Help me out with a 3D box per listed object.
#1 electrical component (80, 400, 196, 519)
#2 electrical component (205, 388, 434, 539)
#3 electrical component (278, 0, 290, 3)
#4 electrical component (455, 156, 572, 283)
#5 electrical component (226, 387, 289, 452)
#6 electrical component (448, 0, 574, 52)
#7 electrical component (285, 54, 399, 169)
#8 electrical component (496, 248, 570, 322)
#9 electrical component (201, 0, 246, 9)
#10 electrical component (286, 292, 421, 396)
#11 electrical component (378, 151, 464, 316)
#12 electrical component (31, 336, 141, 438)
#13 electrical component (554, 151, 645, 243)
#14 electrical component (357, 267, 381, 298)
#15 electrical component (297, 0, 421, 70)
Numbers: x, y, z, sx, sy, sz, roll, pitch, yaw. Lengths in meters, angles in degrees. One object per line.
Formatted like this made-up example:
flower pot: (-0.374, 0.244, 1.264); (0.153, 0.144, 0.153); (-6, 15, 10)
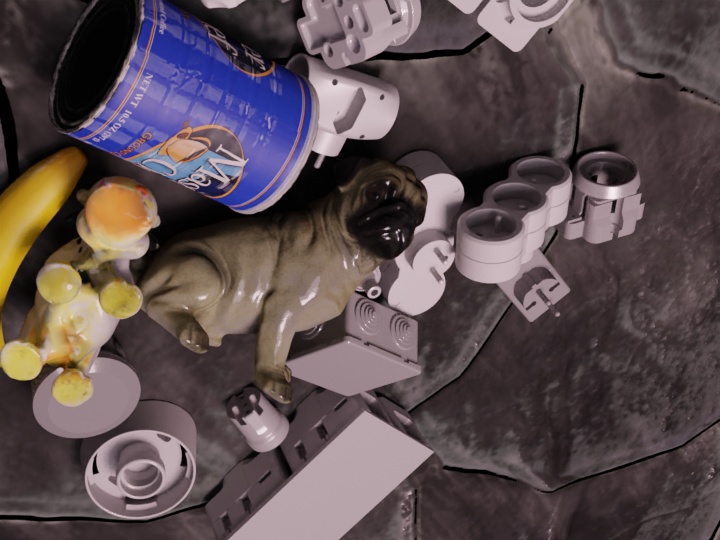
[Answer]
electrical component: (-0.185, 0.158, 0.905); (0.099, 0.064, 0.099); (-6, 118, -12)
electrical component: (-0.040, 0.190, 0.989); (0.186, 0.060, 0.105); (-44, 132, 10)
electrical component: (-0.042, -0.224, 0.668); (0.059, 0.053, 0.095); (-26, 133, -7)
electrical component: (0.124, -0.029, 0.873); (0.138, 0.052, 0.073); (-44, 145, -41)
electrical component: (-0.089, 0.129, 0.932); (0.040, 0.040, 0.046); (-33, 127, 0)
electrical component: (0.126, -0.253, 0.727); (0.105, 0.060, 0.186); (27, 110, -39)
electrical component: (-0.023, -0.109, 0.775); (0.077, 0.043, 0.079); (11, 119, -33)
electrical component: (0.150, 0.012, 0.937); (0.047, 0.075, 0.083); (-40, 133, 6)
electrical component: (-0.089, -0.198, 0.671); (0.043, 0.043, 0.062); (-25, 132, -7)
electrical component: (-0.009, 0.061, 0.889); (0.100, 0.048, 0.100); (-22, 144, 40)
electrical component: (0.052, -0.018, 0.864); (0.052, 0.073, 0.138); (-8, 128, -22)
electrical component: (-0.213, 0.085, 0.826); (0.080, 0.051, 0.080); (-14, 130, -17)
electrical component: (0.207, -0.064, 0.919); (0.078, 0.058, 0.057); (-16, 134, -16)
electrical component: (0.000, 0.000, 0.860); (0.035, 0.061, 0.035); (-14, 131, -17)
electrical component: (0.003, -0.172, 0.722); (0.057, 0.078, 0.058); (-32, 107, -31)
